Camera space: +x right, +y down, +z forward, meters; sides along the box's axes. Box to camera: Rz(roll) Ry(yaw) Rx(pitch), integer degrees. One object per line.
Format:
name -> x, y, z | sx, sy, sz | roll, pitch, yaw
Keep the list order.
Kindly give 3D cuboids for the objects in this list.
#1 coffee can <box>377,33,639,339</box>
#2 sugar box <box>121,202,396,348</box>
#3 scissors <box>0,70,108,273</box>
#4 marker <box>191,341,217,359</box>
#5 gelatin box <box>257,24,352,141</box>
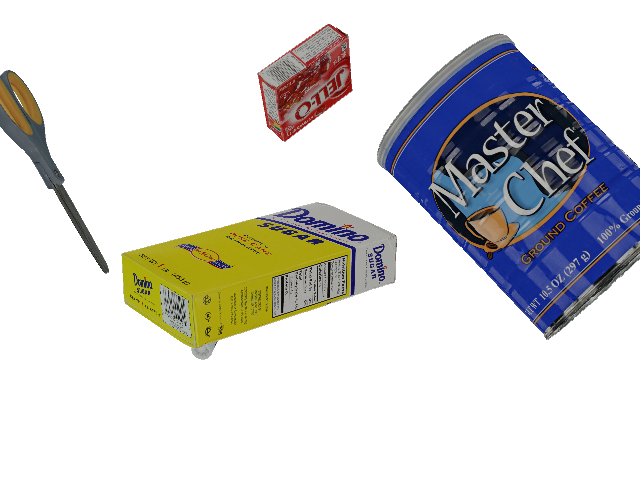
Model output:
coffee can -> 0.115, -0.030, 0.597 | 0.102, 0.140, 0.103 | -39, -14, -12
sugar box -> -0.041, 0.019, 0.755 | 0.175, 0.048, 0.093 | -19, 30, -35
scissors -> -0.237, -0.070, 0.938 | 0.016, 0.201, 0.096 | -27, 25, 9
marker -> -0.097, 0.075, 1.010 | 0.020, 0.020, 0.121 | 0, 23, 10
gelatin box -> -0.012, -0.143, 0.969 | 0.089, 0.030, 0.073 | -38, -29, -19
